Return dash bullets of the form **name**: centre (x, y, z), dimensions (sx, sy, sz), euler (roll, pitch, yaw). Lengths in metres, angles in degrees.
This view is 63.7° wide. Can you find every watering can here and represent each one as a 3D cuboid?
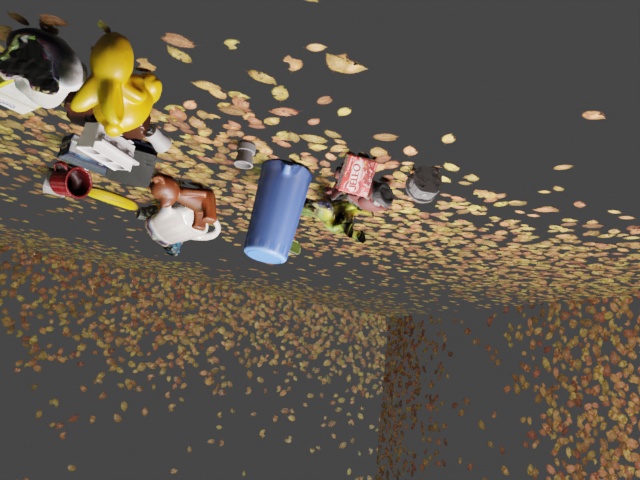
- **watering can**: centre (-0.481, -0.075, 1.702), dimensions (0.223, 0.106, 0.342), euler (-18, -32, 18)

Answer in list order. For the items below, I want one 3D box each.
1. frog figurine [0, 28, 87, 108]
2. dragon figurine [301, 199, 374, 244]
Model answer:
- **frog figurine**: centre (-0.479, -0.296, 0.904), dimensions (0.137, 0.122, 0.160), euler (1, 5, -7)
- **dragon figurine**: centre (0.005, -0.075, 1.486), dimensions (0.243, 0.123, 0.407), euler (8, -8, 32)
